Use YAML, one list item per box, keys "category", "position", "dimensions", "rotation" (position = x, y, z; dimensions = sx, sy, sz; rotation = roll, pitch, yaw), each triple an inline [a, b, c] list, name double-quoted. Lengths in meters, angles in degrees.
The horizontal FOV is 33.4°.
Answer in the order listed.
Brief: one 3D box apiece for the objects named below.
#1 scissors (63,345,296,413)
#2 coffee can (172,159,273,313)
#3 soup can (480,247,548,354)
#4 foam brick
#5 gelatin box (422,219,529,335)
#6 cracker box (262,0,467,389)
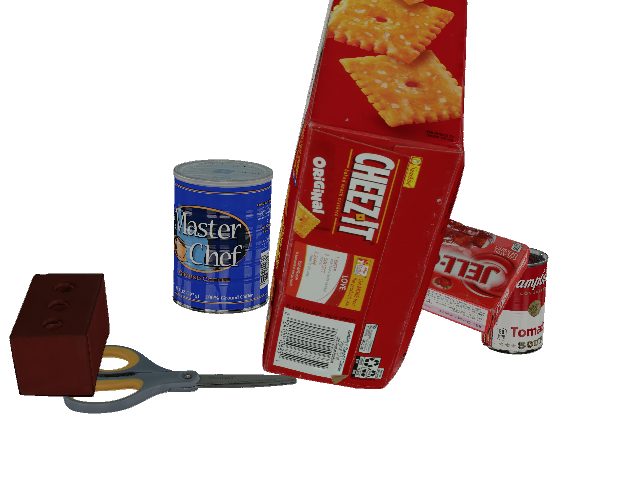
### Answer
- category: "scissors"
  position: [-0.131, 0.117, 0.961]
  dimensions: [0.201, 0.016, 0.096]
  rotation: [-8, 32, -18]
- category: "coffee can"
  position: [-0.103, -0.006, 1.116]
  dimensions: [0.103, 0.140, 0.103]
  rotation: [2, 16, -1]
- category: "soup can"
  position: [0.209, 0.064, 1.155]
  dimensions: [0.068, 0.102, 0.068]
  rotation: [0, 16, 0]
- category: "foam brick"
  position: [-0.180, 0.065, 0.745]
  dimensions: [0.053, 0.051, 0.078]
  rotation: [0, 31, -2]
- category: "gelatin box"
  position: [0.100, 0.022, 0.788]
  dimensions: [0.089, 0.030, 0.073]
  rotation: [20, 49, 20]
- category: "cracker box"
  position: [0.028, -0.058, 0.540]
  dimensions: [0.072, 0.213, 0.164]
  rotation: [11, -45, 0]
